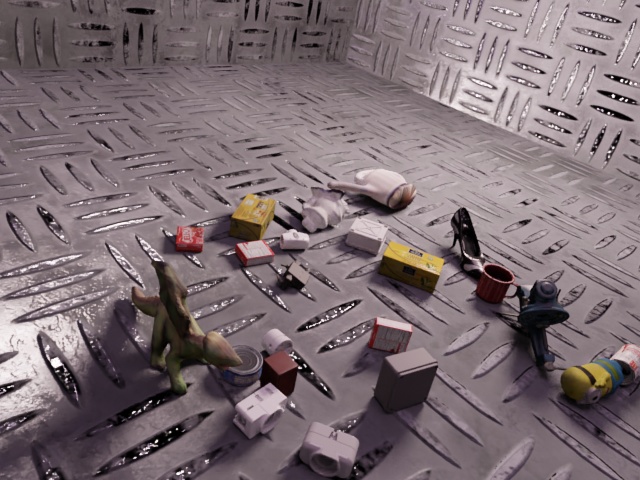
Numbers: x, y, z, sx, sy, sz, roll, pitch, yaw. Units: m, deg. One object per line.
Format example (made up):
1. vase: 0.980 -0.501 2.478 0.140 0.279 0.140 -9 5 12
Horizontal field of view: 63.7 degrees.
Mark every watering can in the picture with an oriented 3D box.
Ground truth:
1. watering can: 0.206 -0.186 1.869 0.351 0.102 0.227 -19 42 -42

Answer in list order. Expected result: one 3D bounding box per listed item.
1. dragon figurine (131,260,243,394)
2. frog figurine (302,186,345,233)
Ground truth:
1. dragon figurine: -0.294 0.140 1.029 0.123 0.237 0.415 -23 47 -39
2. frog figurine: 0.005 -0.084 1.661 0.137 0.120 0.162 20 65 -2
